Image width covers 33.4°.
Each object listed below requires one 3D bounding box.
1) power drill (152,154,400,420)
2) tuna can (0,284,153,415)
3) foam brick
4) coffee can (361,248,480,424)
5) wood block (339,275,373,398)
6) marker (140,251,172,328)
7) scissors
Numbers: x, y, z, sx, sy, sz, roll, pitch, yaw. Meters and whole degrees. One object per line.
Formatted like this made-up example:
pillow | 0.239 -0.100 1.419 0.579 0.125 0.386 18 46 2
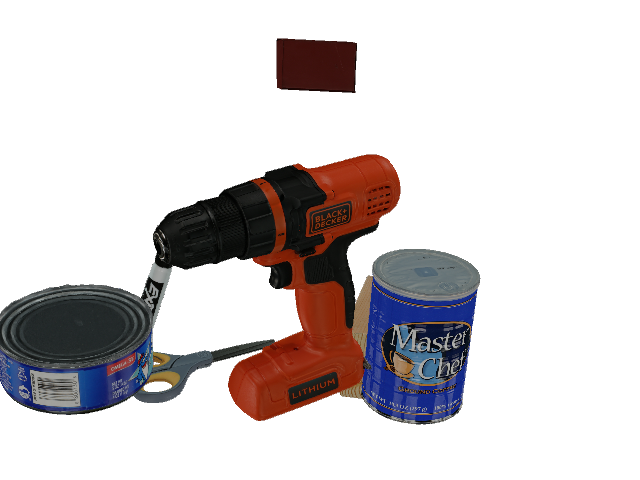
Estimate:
power drill | -0.029 0.037 0.764 0.184 0.188 0.057 -16 38 -25
tuna can | -0.135 0.059 0.590 0.086 0.034 0.086 2 27 -1
foam brick | -0.005 -0.179 1.093 0.078 0.051 0.053 1 11 -8
coffee can | 0.096 0.092 1.039 0.103 0.140 0.103 3 24 -2
wood block | 0.088 0.124 1.395 0.091 0.090 0.206 5 19 10
marker | -0.144 0.048 0.915 0.020 0.121 0.020 18 22 -8
scissors | -0.130 0.140 1.160 0.201 0.016 0.096 -2 27 -21
